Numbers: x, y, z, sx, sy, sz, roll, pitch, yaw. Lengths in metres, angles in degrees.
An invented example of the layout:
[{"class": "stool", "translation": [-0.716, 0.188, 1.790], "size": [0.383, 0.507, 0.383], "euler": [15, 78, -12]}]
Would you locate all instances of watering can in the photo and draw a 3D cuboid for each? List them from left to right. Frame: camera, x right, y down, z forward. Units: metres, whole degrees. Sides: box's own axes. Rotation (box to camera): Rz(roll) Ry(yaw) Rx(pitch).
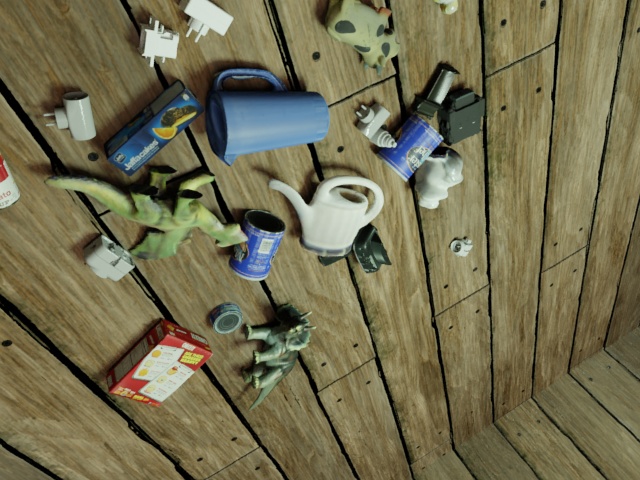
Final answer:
[{"class": "watering can", "translation": [0.004, -0.064, 1.281], "size": [0.348, 0.106, 0.220], "euler": [-1, 123, -32]}]

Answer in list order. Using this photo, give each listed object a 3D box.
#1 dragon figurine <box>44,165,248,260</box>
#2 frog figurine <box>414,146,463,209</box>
[{"class": "dragon figurine", "translation": [-0.351, -0.037, 1.097], "size": [0.410, 0.125, 0.237], "euler": [2, 130, -22]}, {"class": "frog figurine", "translation": [0.316, -0.165, 1.373], "size": [0.124, 0.137, 0.157], "euler": [-33, 120, -45]}]
